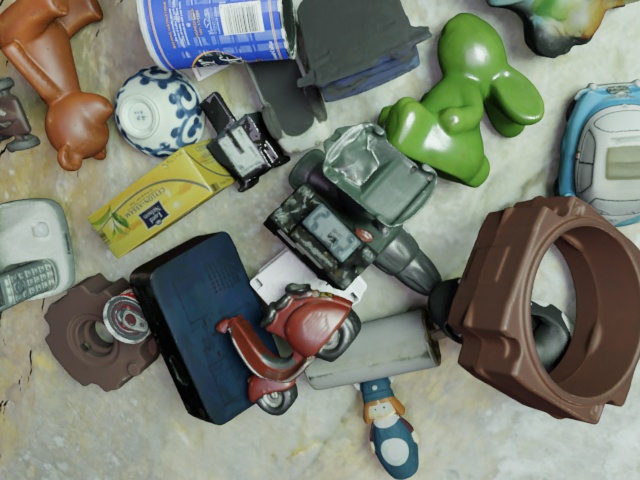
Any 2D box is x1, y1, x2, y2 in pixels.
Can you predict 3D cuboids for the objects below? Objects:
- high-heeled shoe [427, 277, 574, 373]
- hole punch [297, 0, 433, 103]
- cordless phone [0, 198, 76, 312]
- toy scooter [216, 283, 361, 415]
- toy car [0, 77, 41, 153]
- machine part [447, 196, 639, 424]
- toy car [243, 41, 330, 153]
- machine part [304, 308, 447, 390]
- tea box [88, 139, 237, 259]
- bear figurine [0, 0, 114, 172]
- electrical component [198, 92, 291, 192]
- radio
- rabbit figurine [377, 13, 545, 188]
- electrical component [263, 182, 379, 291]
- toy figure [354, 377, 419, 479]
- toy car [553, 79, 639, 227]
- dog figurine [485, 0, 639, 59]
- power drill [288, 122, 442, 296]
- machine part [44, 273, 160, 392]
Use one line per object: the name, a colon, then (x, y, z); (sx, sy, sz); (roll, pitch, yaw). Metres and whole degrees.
high-heeled shoe: (0.233, 0.121, 0.615); (0.249, 0.145, 0.086); (34, 112, 4)
hole punch: (0.046, -0.205, 0.574); (0.142, 0.092, 0.116); (-16, 68, 16)
cordless phone: (-0.432, 0.026, 0.729); (0.089, 0.184, 0.146); (3, 107, 18)
toy scooter: (-0.048, 0.116, 0.653); (0.135, 0.075, 0.184); (42, 105, 1)
toy car: (-0.420, -0.162, 0.691); (0.202, 0.053, 0.089); (20, 128, 46)
machine part: (0.246, 0.070, 0.558); (0.201, 0.087, 0.201); (32, 73, -24)
toy car: (-0.051, -0.202, 0.635); (0.073, 0.056, 0.201); (-22, 97, 12)
machine part: (0.066, 0.144, 0.700); (0.243, 0.079, 0.079); (-18, 102, 18)
tea box: (-0.200, -0.055, 0.694); (0.170, 0.098, 0.068); (-30, 98, 18)
bear figurine: (-0.308, -0.196, 0.668); (0.132, 0.120, 0.195); (-25, 101, 16)
electrical component: (-0.102, -0.127, 0.674); (0.075, 0.048, 0.119); (-35, 95, 20)
radio: (-0.144, 0.116, 0.705); (0.073, 0.131, 0.229); (-9, 106, 49)
rabbit figurine: (0.154, -0.151, 0.572); (0.159, 0.121, 0.170); (20, 95, 3)
electrical component: (-0.001, -0.002, 0.591); (0.115, 0.134, 0.058); (43, 81, -7)
toy figure: (0.094, 0.250, 0.738); (0.064, 0.058, 0.154); (-23, 101, -20)
toy car: (0.311, -0.081, 0.559); (0.109, 0.103, 0.161); (1, 109, 12)
dog figurine: (0.214, -0.289, 0.520); (0.219, 0.108, 0.191); (20, 107, 2)
power drill: (0.066, -0.032, 0.592); (0.232, 0.207, 0.086); (41, 84, 7)
machine part: (-0.327, 0.141, 0.807); (0.180, 0.056, 0.179); (4, 107, 14)
